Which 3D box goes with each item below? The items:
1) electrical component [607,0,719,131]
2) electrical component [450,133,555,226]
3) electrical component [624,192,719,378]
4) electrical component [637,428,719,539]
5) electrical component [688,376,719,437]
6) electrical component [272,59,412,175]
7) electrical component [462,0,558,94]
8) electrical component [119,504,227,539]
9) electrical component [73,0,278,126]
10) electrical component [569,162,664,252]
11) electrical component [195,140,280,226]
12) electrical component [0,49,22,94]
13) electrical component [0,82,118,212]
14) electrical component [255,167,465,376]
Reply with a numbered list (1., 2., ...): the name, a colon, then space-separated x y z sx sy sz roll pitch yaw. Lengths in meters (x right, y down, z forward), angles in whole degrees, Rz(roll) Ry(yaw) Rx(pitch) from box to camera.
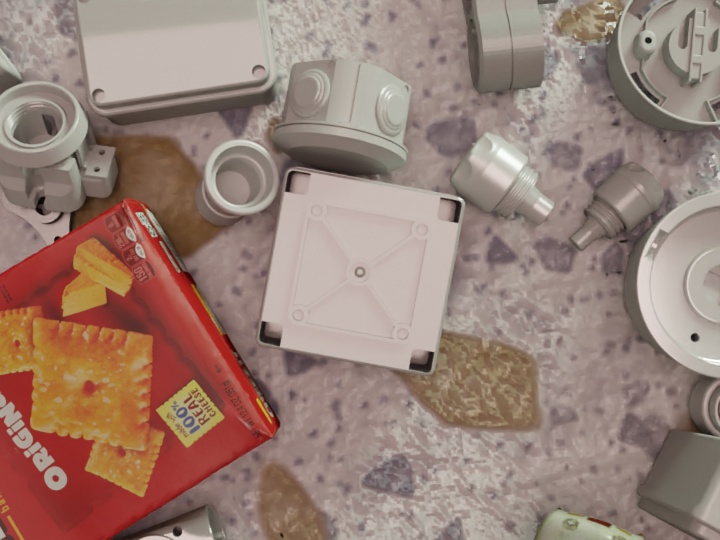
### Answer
1. electrical component: 0.200 -0.131 0.650 0.099 0.064 0.099 0 88 0
2. electrical component: 0.089 -0.052 0.656 0.062 0.043 0.043 36 88 -1
3. electrical component: 0.212 0.010 0.647 0.108 0.060 0.108 0 88 -1
4. electrical component: 0.230 0.142 0.618 0.109 0.108 0.056 28 85 0
5. electrical component: 0.225 0.083 0.643 0.043 0.062 0.043 0 88 -1
6. electrical component: -0.009 -0.089 0.639 0.080 0.080 0.051 10 82 0
7. electrical component: 0.101 -0.180 0.657 0.074 0.052 0.138 -6 87 -1
8. electrical component: -0.113 0.191 0.643 0.077 0.044 0.079 -22 89 -2
9. electrical component: -0.109 -0.135 0.650 0.113 0.057 0.078 -9 88 -1
10. electrical component: 0.155 -0.036 0.661 0.061 0.035 0.035 -42 89 0
11. electrical component: -0.077 -0.048 0.642 0.044 0.065 0.044 3 81 -18
12. electrical component: -0.260 -0.137 0.649 0.059 0.053 0.095 -38 89 -2
13. electrical component: -0.187 -0.074 0.637 0.078 0.057 0.058 8 60 1
14. electrical component: 0.000 0.000 0.642 0.109 0.056 0.108 10 93 0
